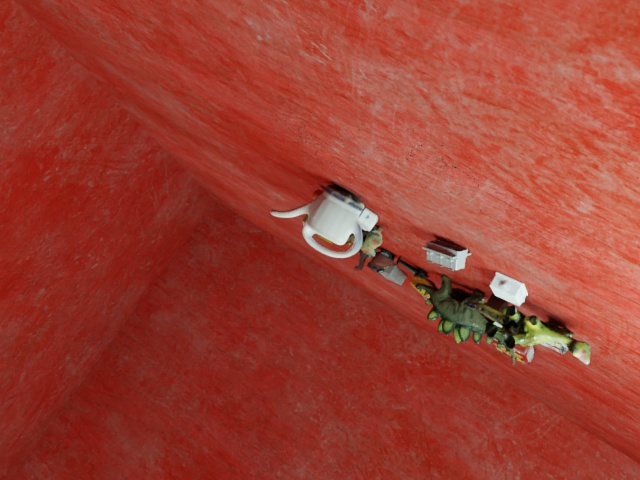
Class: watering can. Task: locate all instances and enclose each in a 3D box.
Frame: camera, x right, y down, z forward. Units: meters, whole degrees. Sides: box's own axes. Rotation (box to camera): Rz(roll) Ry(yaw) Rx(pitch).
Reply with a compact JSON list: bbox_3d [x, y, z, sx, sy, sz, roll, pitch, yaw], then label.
[{"bbox_3d":[0.005,-0.087,1.738,0.350,0.223,0.104,32,-173,20],"label":"watering can"}]

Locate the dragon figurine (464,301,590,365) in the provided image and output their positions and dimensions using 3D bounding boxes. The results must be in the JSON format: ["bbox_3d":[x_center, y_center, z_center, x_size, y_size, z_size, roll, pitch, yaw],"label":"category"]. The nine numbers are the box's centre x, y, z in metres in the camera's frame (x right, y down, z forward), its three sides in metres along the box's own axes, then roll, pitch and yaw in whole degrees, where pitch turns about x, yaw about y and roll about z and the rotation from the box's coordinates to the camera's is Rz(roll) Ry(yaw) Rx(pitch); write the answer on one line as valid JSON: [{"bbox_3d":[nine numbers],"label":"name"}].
[{"bbox_3d":[0.652,0.272,1.592,0.242,0.121,0.414,14,-171,-21],"label":"dragon figurine"}]

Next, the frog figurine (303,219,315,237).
[{"bbox_3d":[-0.007,-0.081,1.999,0.124,0.161,0.135,24,166,36],"label":"frog figurine"}]
